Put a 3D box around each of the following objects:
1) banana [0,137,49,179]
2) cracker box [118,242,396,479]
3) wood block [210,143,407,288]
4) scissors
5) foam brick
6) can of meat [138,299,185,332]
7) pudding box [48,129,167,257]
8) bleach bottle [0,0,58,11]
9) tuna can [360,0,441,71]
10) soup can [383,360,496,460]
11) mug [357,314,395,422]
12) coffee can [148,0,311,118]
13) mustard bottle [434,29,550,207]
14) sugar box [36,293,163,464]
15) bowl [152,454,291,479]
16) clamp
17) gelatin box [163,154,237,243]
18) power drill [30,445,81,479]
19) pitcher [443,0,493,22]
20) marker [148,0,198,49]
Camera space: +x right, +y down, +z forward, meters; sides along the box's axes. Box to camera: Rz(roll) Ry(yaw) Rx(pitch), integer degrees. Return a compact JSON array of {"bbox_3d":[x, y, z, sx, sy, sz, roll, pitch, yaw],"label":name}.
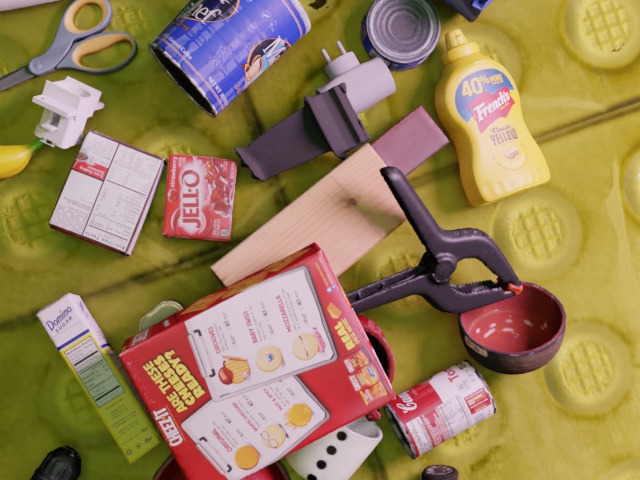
[{"bbox_3d":[-0.390,-0.108,1.119,0.197,0.037,0.069,20,67,-6],"label":"banana"},{"bbox_3d":[-0.059,0.123,1.025,0.213,0.072,0.164,-27,99,-1],"label":"cracker box"},{"bbox_3d":[-0.007,0.002,1.121,0.206,0.090,0.091,-38,89,-7],"label":"wood block"},{"bbox_3d":[-0.298,-0.206,1.144,0.201,0.016,0.096,-11,85,-6],"label":"scissors"},{"bbox_3d":[0.091,-0.099,1.157,0.078,0.053,0.051,-39,90,-9],"label":"foam brick"},{"bbox_3d":[-0.142,0.109,1.102,0.057,0.084,0.102,-41,91,-7],"label":"can of meat"},{"bbox_3d":[-0.224,-0.049,1.129,0.090,0.039,0.113,22,85,-4],"label":"pudding box"},{"bbox_3d":[-0.270,-0.310,1.132,0.250,0.068,0.102,-14,86,-9],"label":"bleach bottle"},{"bbox_3d":[0.089,-0.232,1.176,0.086,0.034,0.086,0,86,-6],"label":"tuna can"},{"bbox_3d":[0.127,0.179,1.133,0.102,0.068,0.068,-27,89,-8],"label":"soup can"},{"bbox_3d":[0.036,0.134,1.114,0.093,0.081,0.117,-26,96,6],"label":"mug"},{"bbox_3d":[-0.094,-0.213,1.121,0.140,0.103,0.103,-44,91,-7],"label":"coffee can"},{"bbox_3d":[0.177,-0.138,1.164,0.096,0.058,0.191,-19,87,-22],"label":"mustard bottle"},{"bbox_3d":[-0.221,0.139,1.088,0.048,0.093,0.176,-35,89,-8],"label":"sugar box"},{"bbox_3d":[-0.102,0.286,1.109,0.162,0.055,0.162,0,86,-6],"label":"bowl"},{"bbox_3d":[0.112,0.032,1.094,0.209,0.036,0.165,23,104,-26],"label":"clamp"},{"bbox_3d":[-0.129,-0.044,1.142,0.073,0.030,0.089,5,85,-6],"label":"gelatin box"},{"bbox_3d":[-0.245,0.329,1.091,0.187,0.057,0.184,32,87,0],"label":"power drill"},{"bbox_3d":[0.107,-0.356,1.132,0.242,0.149,0.145,33,93,-9],"label":"pitcher"},{"bbox_3d":[-0.141,-0.248,1.161,0.020,0.020,0.121,40,83,-2],"label":"marker"}]
